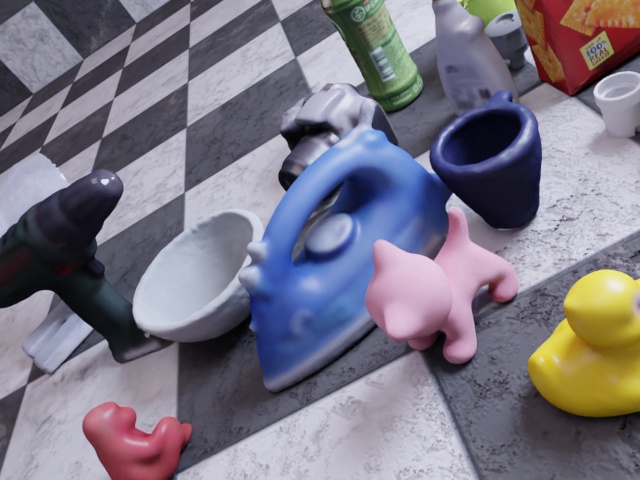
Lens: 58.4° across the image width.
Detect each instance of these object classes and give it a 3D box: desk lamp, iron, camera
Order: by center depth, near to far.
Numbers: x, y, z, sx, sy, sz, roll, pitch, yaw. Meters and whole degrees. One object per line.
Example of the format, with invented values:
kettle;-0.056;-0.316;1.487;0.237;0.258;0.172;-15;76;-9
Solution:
iron;0.005;0.002;0.517;0.258;0.142;0.118;-49;37;-17
camera;-0.004;-0.117;0.694;0.142;0.101;0.137;14;59;47
desk lamp;-0.365;0.026;0.739;0.117;0.214;0.203;13;58;47

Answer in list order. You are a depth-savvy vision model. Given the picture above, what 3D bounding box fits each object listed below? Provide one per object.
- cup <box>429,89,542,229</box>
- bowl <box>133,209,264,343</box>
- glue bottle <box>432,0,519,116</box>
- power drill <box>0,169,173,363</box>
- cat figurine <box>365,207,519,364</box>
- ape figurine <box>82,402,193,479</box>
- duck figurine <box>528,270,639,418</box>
cup;0.158;-0.066;0.505;0.091;0.095;0.118;-2;48;39
bowl;-0.114;0.050;0.621;0.167;0.075;0.167;-23;38;19
glue bottle;0.149;-0.203;0.601;0.077;0.174;0.037;18;62;49
power drill;-0.248;0.040;0.629;0.229;0.209;0.075;-23;38;18
cat figurine;0.084;0.033;0.436;0.067;0.118;0.128;14;59;47
ape figurine;-0.169;0.177;0.509;0.077;0.092;0.076;-2;48;38
duck figurine;0.176;0.057;0.358;0.104;0.086;0.077;-28;36;11
